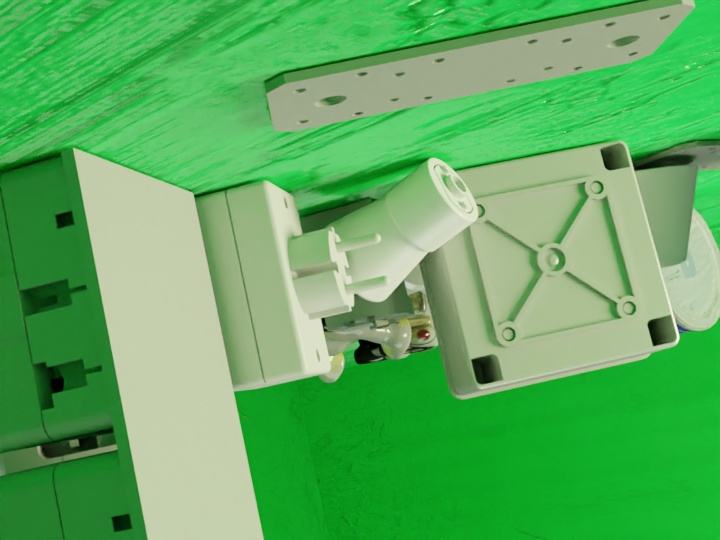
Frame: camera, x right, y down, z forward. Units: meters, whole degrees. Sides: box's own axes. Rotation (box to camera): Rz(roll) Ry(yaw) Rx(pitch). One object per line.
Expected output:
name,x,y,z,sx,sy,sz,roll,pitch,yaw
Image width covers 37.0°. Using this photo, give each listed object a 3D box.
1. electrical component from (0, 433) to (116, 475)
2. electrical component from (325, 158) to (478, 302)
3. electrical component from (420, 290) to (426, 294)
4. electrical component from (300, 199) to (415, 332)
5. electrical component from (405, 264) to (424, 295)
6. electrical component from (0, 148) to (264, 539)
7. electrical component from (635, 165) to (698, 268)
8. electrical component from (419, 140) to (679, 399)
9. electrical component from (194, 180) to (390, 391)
electrical component,-0.149,0.051,0.543,0.060,0.105,0.186,-11,173,-10
electrical component,0.021,-0.021,0.491,0.065,0.044,0.044,-37,163,26
electrical component,0.061,-0.013,0.675,0.044,0.044,0.065,-8,168,-31
electrical component,0.000,0.000,0.568,0.042,0.063,0.081,-14,173,19
electrical component,0.019,-0.005,0.640,0.045,0.045,0.055,-8,172,-34
electrical component,-0.089,0.062,0.389,0.060,0.186,0.105,-14,173,11
electrical component,0.150,-0.032,0.641,0.099,0.064,0.099,-2,-170,0
electrical component,0.089,0.000,0.540,0.109,0.108,0.056,-11,171,-9
electrical component,-0.025,0.004,0.465,0.076,0.083,0.047,-13,173,9
